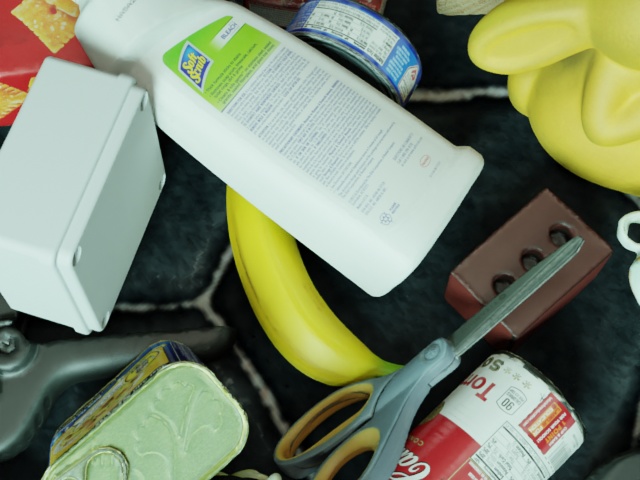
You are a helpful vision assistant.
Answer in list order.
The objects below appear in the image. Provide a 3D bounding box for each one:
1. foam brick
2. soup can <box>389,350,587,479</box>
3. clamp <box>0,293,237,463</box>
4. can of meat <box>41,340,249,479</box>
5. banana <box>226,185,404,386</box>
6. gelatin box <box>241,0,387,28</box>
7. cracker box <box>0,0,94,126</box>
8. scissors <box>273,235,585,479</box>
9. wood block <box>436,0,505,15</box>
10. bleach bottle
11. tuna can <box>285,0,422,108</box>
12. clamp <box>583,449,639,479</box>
[{"bbox_3d":[0.117,0.020,0.603,0.078,0.051,0.053,-41,73,-13],"label":"foam brick"},{"bbox_3d":[0.081,0.116,0.558,0.102,0.068,0.068,-42,73,-13],"label":"soup can"},{"bbox_3d":[-0.162,0.066,0.602,0.165,0.036,0.210,38,73,13],"label":"clamp"},{"bbox_3d":[-0.092,0.101,0.546,0.102,0.084,0.057,-42,102,-7],"label":"can of meat"},{"bbox_3d":[-0.018,0.008,0.623,0.069,0.037,0.198,-14,69,-32],"label":"banana"},{"bbox_3d":[0.001,-0.172,0.692,0.089,0.030,0.073,14,70,7],"label":"gelatin box"},{"bbox_3d":[-0.196,-0.154,0.646,0.213,0.072,0.164,-8,68,-17],"label":"cracker box"},{"bbox_3d":[0.057,0.076,0.542,0.202,0.016,0.096,-34,26,18],"label":"scissors"},{"bbox_3d":[0.117,-0.258,0.690,0.091,0.090,0.206,-2,68,1],"label":"wood block"},{"bbox_3d":[-0.035,-0.081,0.595,0.251,0.068,0.102,38,60,-3],"label":"bleach bottle"},{"bbox_3d":[0.017,-0.105,0.636,0.086,0.086,0.033,27,70,11],"label":"tuna can"},{"bbox_3d":[0.159,0.177,0.549,0.171,0.039,0.120,-39,86,-11],"label":"clamp"}]
